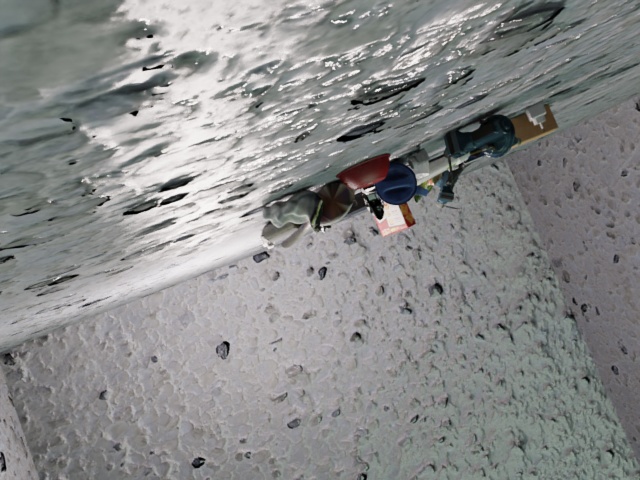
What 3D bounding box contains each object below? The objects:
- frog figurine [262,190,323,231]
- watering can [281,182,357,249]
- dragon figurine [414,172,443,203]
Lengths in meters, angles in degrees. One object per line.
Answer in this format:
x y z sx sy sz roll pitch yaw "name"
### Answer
-0.076 -0.089 1.438 0.160 0.121 0.138 14 -167 8 "frog figurine"
0.005 -0.081 1.600 0.347 0.104 0.224 -40 177 3 "watering can"
0.522 -0.290 2.353 0.240 0.122 0.415 -32 -177 26 "dragon figurine"
